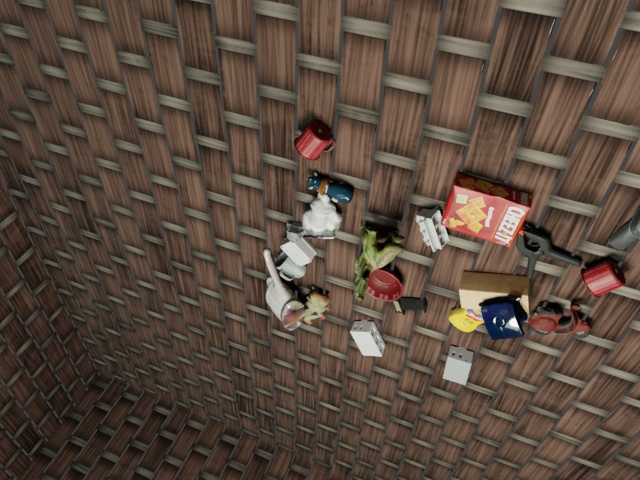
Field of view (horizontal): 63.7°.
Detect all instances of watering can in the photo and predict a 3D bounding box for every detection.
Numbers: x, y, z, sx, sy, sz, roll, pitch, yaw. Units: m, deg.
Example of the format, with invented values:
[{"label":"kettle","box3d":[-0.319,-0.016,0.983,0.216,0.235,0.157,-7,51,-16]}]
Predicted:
[{"label":"watering can","box3d":[-0.155,0.213,2.044,0.228,0.105,0.339,44,150,43]}]

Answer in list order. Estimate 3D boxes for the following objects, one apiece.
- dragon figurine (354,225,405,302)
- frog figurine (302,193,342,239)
[{"label":"dragon figurine","box3d":[0.172,0.084,1.634,0.122,0.413,0.241,15,99,-6]},{"label":"frog figurine","box3d":[0.005,-0.087,1.728,0.137,0.123,0.159,5,96,36]}]
